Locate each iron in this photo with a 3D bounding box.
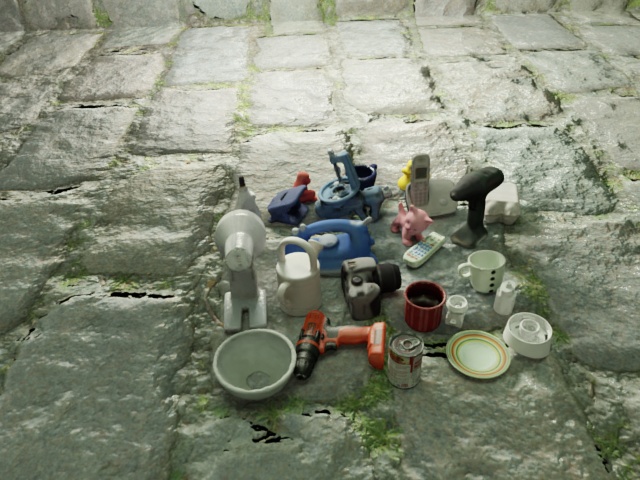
[{"bbox_3d":[0.013,0.005,1.425,0.258,0.141,0.118,-3,38,-1],"label":"iron"}]

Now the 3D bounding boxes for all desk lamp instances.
[{"bbox_3d":[-0.174,0.065,1.297,0.118,0.214,0.203,-6,38,-4],"label":"desk lamp"}]

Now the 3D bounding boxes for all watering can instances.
[{"bbox_3d":[-0.048,0.067,1.305,0.101,0.194,0.173,2,38,5],"label":"watering can"}]

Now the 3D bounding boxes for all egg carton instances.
[{"bbox_3d":[0.505,-0.108,1.609,0.107,0.069,0.150,5,38,9],"label":"egg carton"}]

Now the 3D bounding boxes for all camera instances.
[{"bbox_3d":[0.123,0.097,1.335,0.137,0.101,0.143,-8,38,-7],"label":"camera"}]

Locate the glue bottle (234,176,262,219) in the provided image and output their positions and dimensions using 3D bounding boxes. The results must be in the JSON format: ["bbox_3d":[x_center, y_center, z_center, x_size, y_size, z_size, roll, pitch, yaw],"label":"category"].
[{"bbox_3d":[-0.200,-0.098,1.541,0.078,0.173,0.037,-23,42,-24],"label":"glue bottle"}]

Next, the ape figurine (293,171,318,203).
[{"bbox_3d":[-0.048,-0.159,1.680,0.076,0.092,0.077,-6,38,-6],"label":"ape figurine"}]

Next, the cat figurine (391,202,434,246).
[{"bbox_3d":[0.241,-0.052,1.509,0.067,0.118,0.127,-18,41,-19],"label":"cat figurine"}]

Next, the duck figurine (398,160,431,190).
[{"bbox_3d":[0.286,-0.204,1.728,0.105,0.086,0.077,-16,40,-17],"label":"duck figurine"}]

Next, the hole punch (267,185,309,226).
[{"bbox_3d":[-0.093,-0.104,1.611,0.101,0.091,0.109,11,40,16],"label":"hole punch"}]

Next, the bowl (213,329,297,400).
[{"bbox_3d":[-0.128,0.263,1.153,0.167,0.075,0.167,-1,38,1],"label":"bowl"}]

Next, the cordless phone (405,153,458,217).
[{"bbox_3d":[0.311,-0.156,1.585,0.147,0.185,0.094,-8,38,-8],"label":"cordless phone"}]

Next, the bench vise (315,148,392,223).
[{"bbox_3d":[0.088,-0.158,1.568,0.207,0.220,0.121,-10,38,-10],"label":"bench vise"}]

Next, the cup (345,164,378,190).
[{"bbox_3d":[0.128,-0.167,1.681,0.091,0.095,0.118,27,46,32],"label":"cup"}]

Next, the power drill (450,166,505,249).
[{"bbox_3d":[0.394,-0.087,1.473,0.075,0.209,0.230,26,46,31],"label":"power drill"}]
